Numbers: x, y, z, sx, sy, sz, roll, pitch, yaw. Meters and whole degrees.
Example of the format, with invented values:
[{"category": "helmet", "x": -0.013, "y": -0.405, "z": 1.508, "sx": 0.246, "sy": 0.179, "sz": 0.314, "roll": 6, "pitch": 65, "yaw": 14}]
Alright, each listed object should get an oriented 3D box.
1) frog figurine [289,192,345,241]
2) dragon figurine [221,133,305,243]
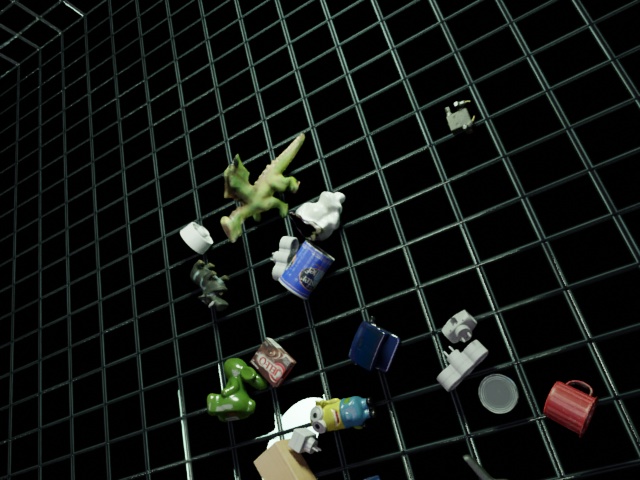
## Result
[{"category": "frog figurine", "x": 0.005, "y": -0.077, "z": 1.540, "sx": 0.138, "sy": 0.120, "sz": 0.162, "roll": 15, "pitch": 46, "yaw": 39}, {"category": "dragon figurine", "x": -0.190, "y": -0.182, "z": 1.586, "sx": 0.123, "sy": 0.240, "sz": 0.412, "roll": 15, "pitch": 84, "yaw": 36}]
